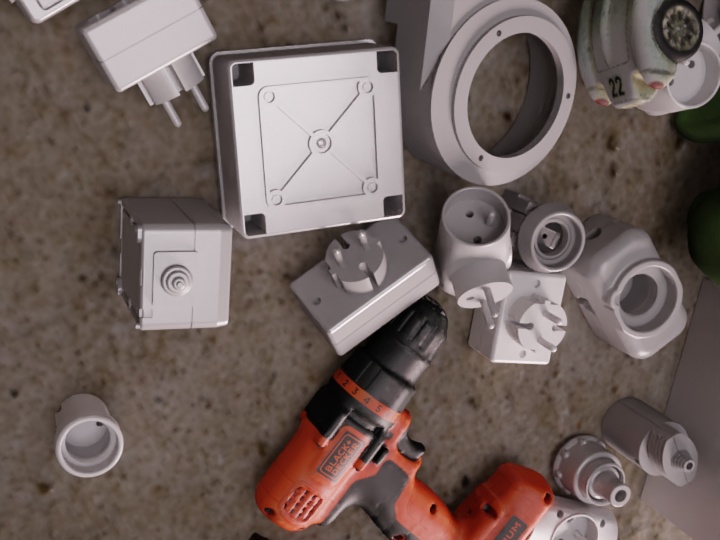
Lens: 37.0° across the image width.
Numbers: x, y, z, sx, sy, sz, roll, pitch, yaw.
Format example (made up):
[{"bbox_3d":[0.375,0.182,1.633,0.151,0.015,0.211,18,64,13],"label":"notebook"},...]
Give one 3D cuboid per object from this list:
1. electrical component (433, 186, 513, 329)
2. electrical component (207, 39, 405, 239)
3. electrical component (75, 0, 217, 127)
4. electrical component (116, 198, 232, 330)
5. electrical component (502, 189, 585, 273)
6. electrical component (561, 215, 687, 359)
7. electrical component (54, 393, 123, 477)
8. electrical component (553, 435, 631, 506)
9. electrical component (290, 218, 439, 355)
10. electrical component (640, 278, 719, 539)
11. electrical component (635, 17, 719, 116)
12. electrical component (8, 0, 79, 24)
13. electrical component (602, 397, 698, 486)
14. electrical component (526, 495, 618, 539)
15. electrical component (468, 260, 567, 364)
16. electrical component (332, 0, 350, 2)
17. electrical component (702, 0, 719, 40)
[{"bbox_3d":[0.076,-0.001,0.696,0.044,0.077,0.079,-11,65,-7],"label":"electrical component"},{"bbox_3d":[-0.032,-0.082,0.662,0.109,0.056,0.108,-9,108,-18],"label":"electrical component"},{"bbox_3d":[-0.115,-0.121,0.624,0.066,0.047,0.076,-32,113,-10],"label":"electrical component"},{"bbox_3d":[-0.106,-0.004,0.633,0.061,0.096,0.061,-1,105,-21],"label":"electrical component"},{"bbox_3d":[0.122,-0.026,0.736,0.066,0.055,0.048,24,95,-25],"label":"electrical component"},{"bbox_3d":[0.190,0.013,0.771,0.054,0.059,0.095,-36,114,-8],"label":"electrical component"},{"bbox_3d":[-0.170,0.101,0.666,0.040,0.046,0.040,-6,107,-19],"label":"electrical component"},{"bbox_3d":[0.178,0.155,0.805,0.048,0.062,0.048,-6,107,-19],"label":"electrical component"},{"bbox_3d":[0.000,0.000,0.684,0.083,0.047,0.075,-36,150,-8],"label":"electrical component"},{"bbox_3d":[0.291,0.112,0.812,0.060,0.105,0.186,8,102,-23],"label":"electrical component"},{"bbox_3d":[0.216,-0.145,0.727,0.079,0.077,0.044,-39,114,-7],"label":"electrical component"},{"bbox_3d":[-0.166,-0.177,0.581,0.096,0.061,0.061,-34,114,-9],"label":"electrical component"},{"bbox_3d":[0.221,0.130,0.804,0.043,0.081,0.043,-6,107,-19],"label":"electrical component"},{"bbox_3d":[0.146,0.211,0.818,0.077,0.044,0.079,17,98,-24],"label":"electrical component"},{"bbox_3d":[0.116,0.034,0.739,0.047,0.077,0.065,4,103,-22],"label":"electrical component"},{"bbox_3d":[-0.010,-0.194,0.651,0.035,0.035,0.061,-2,108,-20],"label":"electrical component"},{"bbox_3d":[0.280,-0.190,0.728,0.064,0.099,0.099,0,105,-28],"label":"electrical component"}]
